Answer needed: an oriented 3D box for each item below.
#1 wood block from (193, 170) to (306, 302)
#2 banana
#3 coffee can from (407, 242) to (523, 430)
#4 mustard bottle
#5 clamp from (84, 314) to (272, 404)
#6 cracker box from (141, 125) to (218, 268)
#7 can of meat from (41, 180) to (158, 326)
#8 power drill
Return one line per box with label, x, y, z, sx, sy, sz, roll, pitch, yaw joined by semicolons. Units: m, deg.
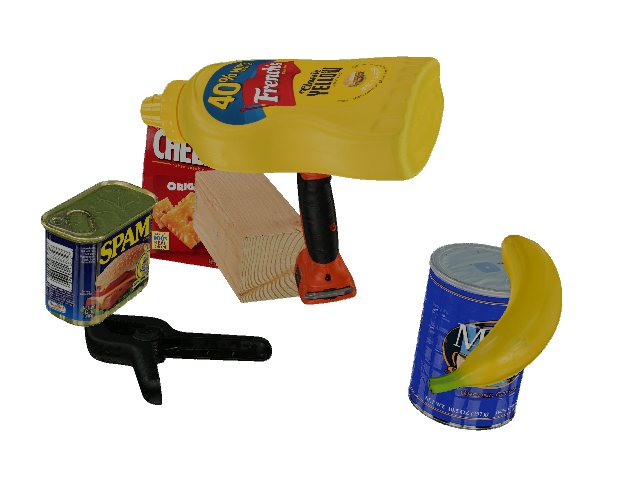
wood block;-0.089;-0.012;1.349;0.090;0.090;0.206;-6;28;-22
banana;0.141;0.048;0.776;0.070;0.037;0.197;10;33;23
coffee can;0.140;0.086;0.975;0.103;0.140;0.103;6;23;-3
mustard bottle;-0.025;-0.079;0.669;0.192;0.058;0.096;3;41;21
clamp;-0.178;0.113;1.094;0.210;0.036;0.164;11;18;31
cracker box;-0.183;-0.071;1.603;0.164;0.214;0.072;10;19;6
can of meat;-0.179;0.010;0.868;0.057;0.084;0.102;20;30;19
power drill;-0.010;-0.044;1.068;0.057;0.188;0.184;-10;21;-3
